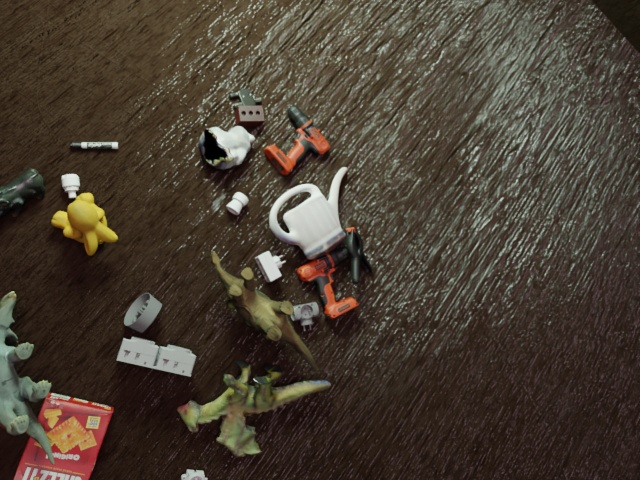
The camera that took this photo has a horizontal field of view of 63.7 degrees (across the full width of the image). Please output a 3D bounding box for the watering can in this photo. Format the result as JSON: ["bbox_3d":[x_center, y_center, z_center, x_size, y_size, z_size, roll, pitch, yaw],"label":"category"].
[{"bbox_3d":[0.005,-0.080,1.583,0.352,0.103,0.224,-32,93,-32],"label":"watering can"}]

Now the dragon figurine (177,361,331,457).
[{"bbox_3d":[-0.182,0.477,1.426,0.409,0.123,0.242,14,93,-16],"label":"dragon figurine"}]

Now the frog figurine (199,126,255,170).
[{"bbox_3d":[-0.276,-0.283,1.529,0.138,0.120,0.162,34,31,6],"label":"frog figurine"}]
